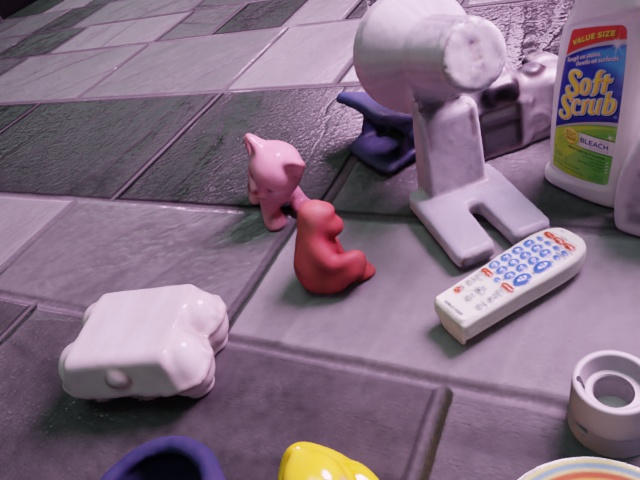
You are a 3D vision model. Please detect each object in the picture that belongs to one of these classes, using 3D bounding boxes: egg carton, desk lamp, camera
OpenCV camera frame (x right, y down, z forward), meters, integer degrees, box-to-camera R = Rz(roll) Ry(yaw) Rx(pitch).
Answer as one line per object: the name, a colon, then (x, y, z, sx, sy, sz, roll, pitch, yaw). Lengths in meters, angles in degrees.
egg carton: (-0.159, 0.097, 0.523, 0.150, 0.069, 0.107, -8, 40, 15)
desk lamp: (0.123, -0.121, 0.547, 0.118, 0.214, 0.202, -23, 38, -4)
camera: (0.205, -0.178, 0.672, 0.143, 0.101, 0.136, -19, 38, 1)

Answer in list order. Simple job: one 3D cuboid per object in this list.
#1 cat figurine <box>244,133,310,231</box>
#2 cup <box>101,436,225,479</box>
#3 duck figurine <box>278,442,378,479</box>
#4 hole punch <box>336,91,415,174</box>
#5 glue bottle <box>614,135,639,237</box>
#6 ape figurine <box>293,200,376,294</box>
cat figurine: (-0.056, -0.080, 0.652, 0.067, 0.118, 0.127, -28, 39, -10)
cup: (-0.076, 0.185, 0.360, 0.117, 0.095, 0.091, -11, 39, 11)
duck figurine: (0.001, 0.163, 0.361, 0.077, 0.086, 0.104, -30, 39, -12)
hole punch: (0.085, -0.150, 0.697, 0.101, 0.091, 0.108, -31, 39, -14)
glue bottle: (0.279, -0.073, 0.453, 0.077, 0.173, 0.037, 21, 53, 40)
ape figurine: (0.005, 0.002, 0.548, 0.076, 0.092, 0.077, -19, 38, 1)
